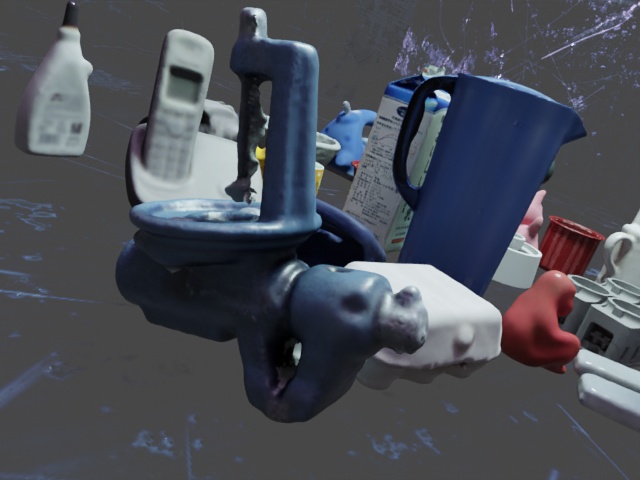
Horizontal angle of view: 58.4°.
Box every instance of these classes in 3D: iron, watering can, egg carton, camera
[{"bbox_3d":[0.093,-0.193,1.145,0.118,0.141,0.259,30,20,31],"label":"iron"},{"bbox_3d":[0.509,0.013,0.872,0.173,0.194,0.100,3,23,-41],"label":"watering can"},{"bbox_3d":[0.073,0.067,0.458,0.151,0.069,0.107,4,23,-40],"label":"egg carton"},{"bbox_3d":[-0.187,-0.149,0.782,0.142,0.101,0.137,29,20,29],"label":"camera"}]

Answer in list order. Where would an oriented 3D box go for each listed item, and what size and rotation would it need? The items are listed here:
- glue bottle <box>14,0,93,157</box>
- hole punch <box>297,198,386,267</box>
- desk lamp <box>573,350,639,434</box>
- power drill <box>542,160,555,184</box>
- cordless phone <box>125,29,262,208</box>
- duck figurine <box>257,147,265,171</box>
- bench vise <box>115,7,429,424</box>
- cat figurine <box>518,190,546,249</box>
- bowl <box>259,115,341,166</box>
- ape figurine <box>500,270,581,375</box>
[{"bbox_3d":[-0.291,-0.180,0.645,0.037,0.173,0.078,29,20,30],"label":"glue bottle"},{"bbox_3d":[0.005,0.002,0.546,0.108,0.091,0.101,26,18,20],"label":"hole punch"},{"bbox_3d":[0.358,0.080,0.478,0.203,0.213,0.118,23,18,13],"label":"desk lamp"},{"bbox_3d":[0.268,-0.110,0.965,0.230,0.208,0.075,15,18,-12],"label":"power drill"},{"bbox_3d":[-0.119,-0.112,0.601,0.148,0.185,0.093,6,21,-36],"label":"cordless phone"},{"bbox_3d":[-0.055,-0.090,0.768,0.104,0.086,0.078,22,17,8],"label":"duck figurine"},{"bbox_3d":[-0.019,-0.017,0.360,0.207,0.220,0.121,21,17,6],"label":"bench vise"},{"bbox_3d":[0.339,-0.029,0.948,0.067,0.118,0.128,19,17,0],"label":"cat figurine"},{"bbox_3d":[-0.053,-0.157,0.992,0.167,0.075,0.167,18,17,-5],"label":"bowl"},{"bbox_3d":[0.215,0.073,0.550,0.076,0.092,0.077,17,17,-8],"label":"ape figurine"}]
